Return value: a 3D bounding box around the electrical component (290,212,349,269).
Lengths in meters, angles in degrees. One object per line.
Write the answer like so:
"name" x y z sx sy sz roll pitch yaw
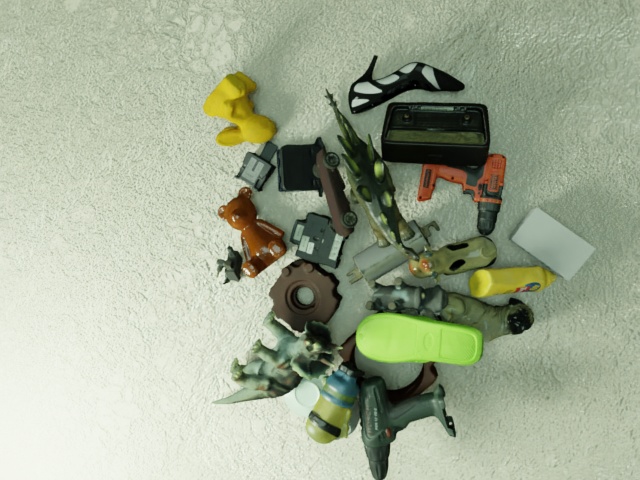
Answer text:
"electrical component" -0.003 -0.004 1.286 0.134 0.058 0.114 20 94 9

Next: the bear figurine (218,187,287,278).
"bear figurine" -0.166 -0.024 1.283 0.120 0.132 0.196 -35 92 11

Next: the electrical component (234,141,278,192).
"electrical component" -0.147 -0.183 1.309 0.075 0.048 0.119 36 100 7

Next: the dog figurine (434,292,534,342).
"dog figurine" 0.365 0.157 1.214 0.191 0.121 0.172 -27 91 -3

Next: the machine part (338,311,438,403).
"machine part" 0.159 0.281 1.256 0.201 0.087 0.201 -44 86 10

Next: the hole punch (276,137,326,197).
"hole punch" -0.047 -0.169 1.281 0.116 0.092 0.142 -3 90 -18

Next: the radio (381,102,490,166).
"radio" 0.255 -0.236 1.188 0.230 0.073 0.131 5 59 10

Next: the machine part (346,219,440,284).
"machine part" 0.165 0.026 1.245 0.243 0.079 0.079 -34 87 11

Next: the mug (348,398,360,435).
"mug" 0.050 0.407 1.267 0.081 0.107 0.109 -22 97 7

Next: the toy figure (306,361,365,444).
"toy figure" 0.030 0.356 1.179 0.089 0.082 0.180 20 94 -23

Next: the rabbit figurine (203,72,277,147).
"rabbit figurine" -0.188 -0.291 1.281 0.173 0.122 0.162 41 103 -13

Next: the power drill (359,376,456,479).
"power drill" 0.189 0.406 1.181 0.207 0.086 0.232 -14 90 19

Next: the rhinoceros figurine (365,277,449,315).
"rhinoceros figurine" 0.191 0.132 1.194 0.190 0.112 0.073 -6 65 43

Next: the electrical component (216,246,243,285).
"electrical component" -0.222 0.067 1.316 0.045 0.102 0.078 0 68 7

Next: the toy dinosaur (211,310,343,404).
"toy dinosaur" -0.099 0.308 1.283 0.192 0.131 0.404 31 126 -8

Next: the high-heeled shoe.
"high-heeled shoe" 0.189 -0.328 1.222 0.249 0.086 0.145 20 100 14

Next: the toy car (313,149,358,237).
"toy car" 0.036 -0.107 1.209 0.053 0.089 0.202 -13 83 -18

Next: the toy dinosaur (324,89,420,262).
"toy dinosaur" 0.107 -0.144 1.187 0.105 0.198 0.472 -26 56 1

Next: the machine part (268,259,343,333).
"machine part" -0.037 0.136 1.301 0.179 0.056 0.179 1 95 11

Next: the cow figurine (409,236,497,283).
"cow figurine" 0.295 0.044 1.192 0.195 0.127 0.085 -14 83 8
